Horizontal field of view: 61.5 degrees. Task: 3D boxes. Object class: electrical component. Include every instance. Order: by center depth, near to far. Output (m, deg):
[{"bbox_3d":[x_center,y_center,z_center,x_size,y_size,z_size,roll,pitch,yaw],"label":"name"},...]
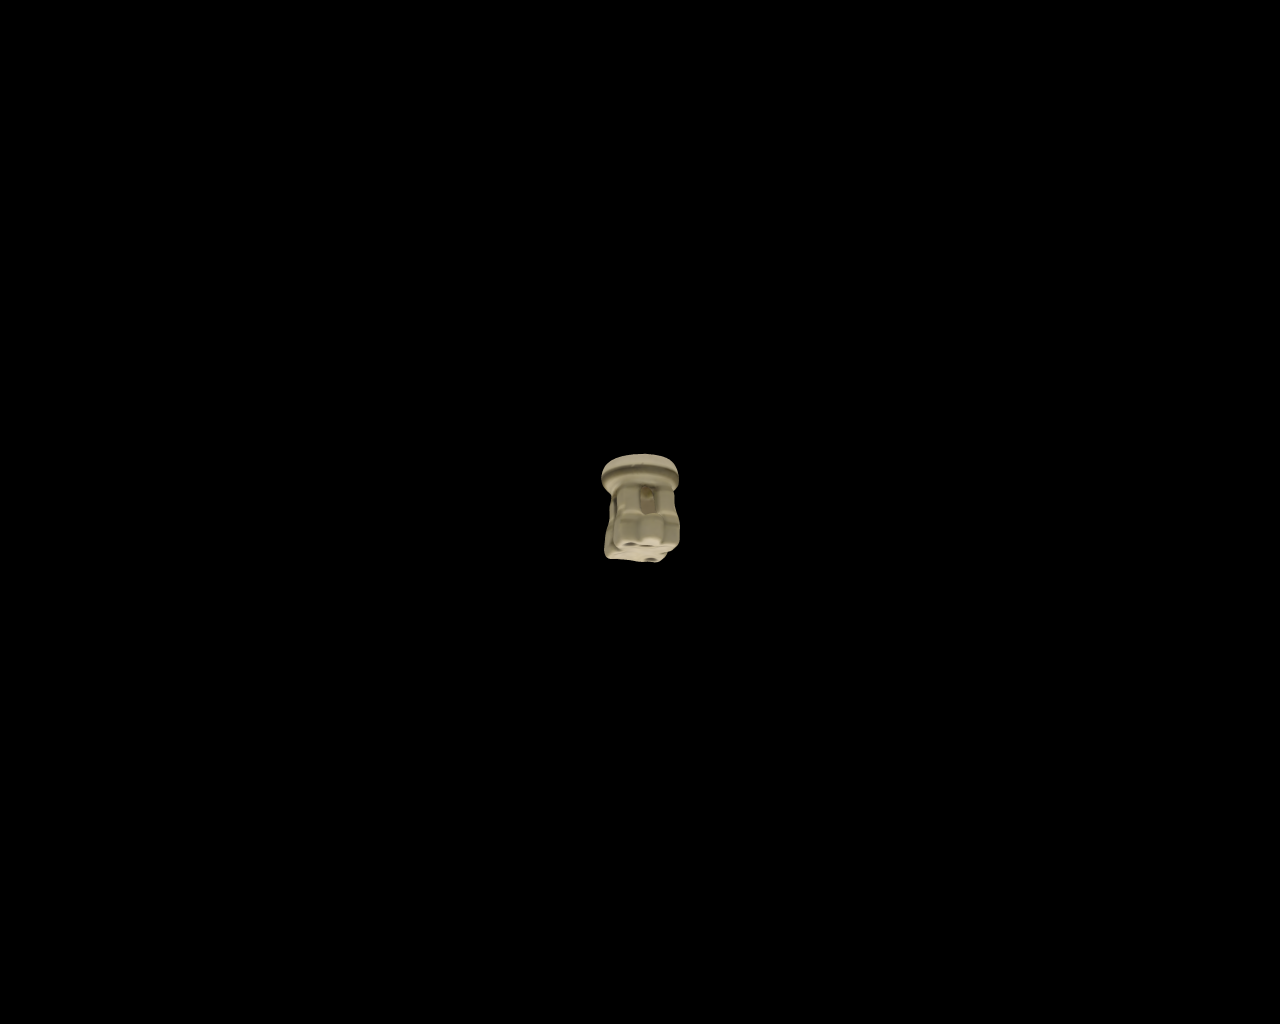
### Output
[{"bbox_3d":[0.001,-0.003,0.650,0.048,0.055,0.066,5,-19,-15],"label":"electrical component"}]
